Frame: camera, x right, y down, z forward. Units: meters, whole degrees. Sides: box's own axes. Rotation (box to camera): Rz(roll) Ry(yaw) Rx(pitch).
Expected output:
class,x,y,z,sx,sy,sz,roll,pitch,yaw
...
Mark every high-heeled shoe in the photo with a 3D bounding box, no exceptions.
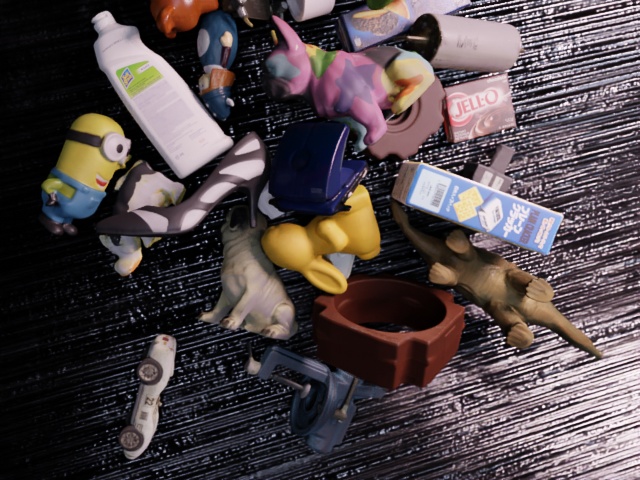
class,x,y,z,sx,sy,sz,roll,pitch,yaw
high-heeled shoe,-0.187,-0.079,0.754,0.249,0.086,0.145,-4,88,-17

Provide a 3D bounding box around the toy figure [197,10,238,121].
class,x,y,z,sx,sy,sz,roll,pitch,yaw
toy figure,-0.152,-0.254,0.788,0.058,0.064,0.154,3,85,-6

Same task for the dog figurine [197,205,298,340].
class,x,y,z,sx,sy,sz,roll,pitch,yaw
dog figurine,-0.091,0.053,0.856,0.172,0.121,0.190,25,76,-46

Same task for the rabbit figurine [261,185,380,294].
class,x,y,z,sx,sy,sz,roll,pitch,yaw
rabbit figurine,-0.002,-0.002,0.823,0.173,0.122,0.162,-19,119,-10

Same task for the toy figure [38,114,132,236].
class,x,y,z,sx,sy,sz,roll,pitch,yaw
toy figure,-0.347,-0.097,0.779,0.089,0.082,0.180,33,91,-17

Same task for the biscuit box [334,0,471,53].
class,x,y,z,sx,sy,sz,roll,pitch,yaw
biscuit box,0.127,-0.350,0.831,0.203,0.059,0.062,-24,104,-5

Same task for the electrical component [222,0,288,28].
class,x,y,z,sx,sy,sz,roll,pitch,yaw
electrical component,-0.092,-0.346,0.782,0.102,0.045,0.078,-7,111,-46

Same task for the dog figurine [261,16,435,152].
class,x,y,z,sx,sy,sz,roll,pitch,yaw
dog figurine,0.027,-0.239,0.754,0.219,0.108,0.191,43,93,-10

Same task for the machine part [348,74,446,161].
class,x,y,z,sx,sy,sz,roll,pitch,yaw
machine part,0.112,-0.213,0.857,0.179,0.056,0.179,-2,101,-11

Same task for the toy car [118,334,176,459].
class,x,y,z,sx,sy,sz,roll,pitch,yaw
toy car,-0.275,0.251,0.862,0.056,0.073,0.201,15,97,-12

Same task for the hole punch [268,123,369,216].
class,x,y,z,sx,sy,sz,roll,pitch,yaw
hole punch,-0.009,-0.098,0.741,0.116,0.142,0.092,-57,139,-29

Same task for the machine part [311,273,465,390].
class,x,y,z,sx,sy,sz,roll,pitch,yaw
machine part,0.104,0.133,0.827,0.202,0.201,0.087,18,116,31

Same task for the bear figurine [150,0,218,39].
class,x,y,z,sx,sy,sz,roll,pitch,yaw
bear figurine,-0.167,-0.377,0.742,0.132,0.120,0.195,2,100,-8

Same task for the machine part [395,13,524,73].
class,x,y,z,sx,sy,sz,roll,pitch,yaw
machine part,0.223,-0.299,0.823,0.243,0.079,0.079,-5,102,-30

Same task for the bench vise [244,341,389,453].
class,x,y,z,sx,sy,sz,roll,pitch,yaw
bench vise,-0.005,0.226,0.884,0.240,0.129,0.223,28,95,-21

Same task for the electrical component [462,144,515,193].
class,x,y,z,sx,sy,sz,roll,pitch,yaw
electrical component,0.281,-0.104,0.911,0.075,0.048,0.119,19,96,-13

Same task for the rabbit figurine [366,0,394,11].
class,x,y,z,sx,sy,sz,roll,pitch,yaw
rabbit figurine,0.087,-0.394,0.719,0.121,0.170,0.158,-27,136,-19

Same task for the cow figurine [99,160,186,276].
class,x,y,z,sx,sy,sz,roll,pitch,yaw
cow figurine,-0.282,-0.032,0.812,0.098,0.068,0.167,32,90,-9

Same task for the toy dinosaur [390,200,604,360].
class,x,y,z,sx,sy,sz,roll,pitch,yaw
toy dinosaur,0.296,0.081,0.865,0.471,0.198,0.105,37,101,-4
